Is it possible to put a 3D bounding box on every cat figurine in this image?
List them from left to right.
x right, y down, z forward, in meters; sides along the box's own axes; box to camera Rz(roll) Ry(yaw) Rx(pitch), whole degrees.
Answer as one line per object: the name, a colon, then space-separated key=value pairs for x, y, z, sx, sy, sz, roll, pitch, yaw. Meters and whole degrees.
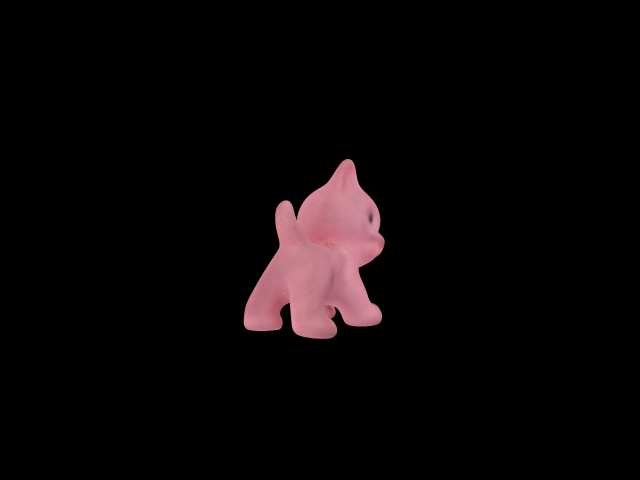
cat figurine: x=0.004 y=0.001 z=0.400 sx=0.067 sy=0.118 sz=0.128 roll=0 pitch=0 yaw=29
